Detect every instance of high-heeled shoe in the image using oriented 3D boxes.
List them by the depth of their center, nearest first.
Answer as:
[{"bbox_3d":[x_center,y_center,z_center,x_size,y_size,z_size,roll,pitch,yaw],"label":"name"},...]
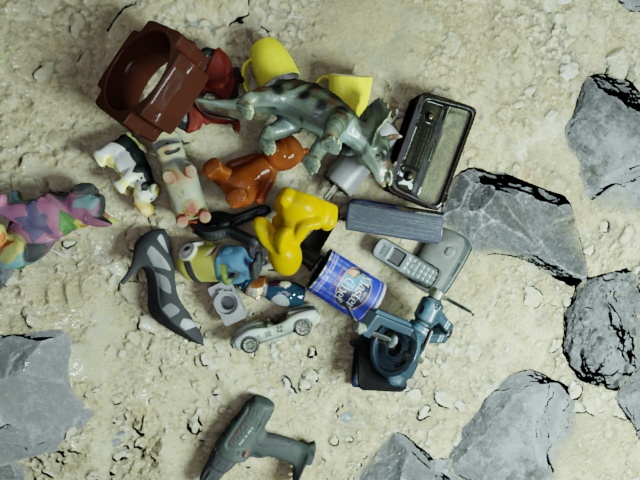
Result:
[{"bbox_3d":[-0.306,0.098,1.138,0.248,0.086,0.145,49,59,-24],"label":"high-heeled shoe"}]

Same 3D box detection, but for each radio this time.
[{"bbox_3d":[0.227,-0.189,1.147,0.131,0.073,0.229,19,93,-7],"label":"radio"}]

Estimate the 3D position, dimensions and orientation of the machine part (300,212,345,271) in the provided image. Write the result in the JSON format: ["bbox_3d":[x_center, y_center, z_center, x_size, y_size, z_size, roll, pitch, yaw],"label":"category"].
[{"bbox_3d":[-0.002,-0.003,1.142,0.139,0.084,0.039,-52,133,-6],"label":"machine part"}]

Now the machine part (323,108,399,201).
[{"bbox_3d":[0.087,-0.177,1.133,0.079,0.079,0.243,39,90,-8],"label":"machine part"}]

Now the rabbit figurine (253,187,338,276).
[{"bbox_3d":[-0.055,-0.011,1.076,0.122,0.162,0.173,19,93,25],"label":"rabbit figurine"}]

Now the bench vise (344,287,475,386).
[{"bbox_3d":[0.162,0.180,1.072,0.240,0.129,0.223,26,103,-38],"label":"bench vise"}]

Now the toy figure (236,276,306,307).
[{"bbox_3d":[-0.109,0.104,1.147,0.154,0.058,0.064,12,107,-8],"label":"toy figure"}]

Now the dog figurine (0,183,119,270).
[{"bbox_3d":[-0.524,-0.026,1.074,0.219,0.108,0.191,7,94,-9],"label":"dog figurine"}]

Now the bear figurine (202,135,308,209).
[{"bbox_3d":[-0.118,-0.152,1.091,0.196,0.132,0.120,-38,79,5],"label":"bear figurine"}]

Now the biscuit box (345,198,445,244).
[{"bbox_3d":[0.156,-0.041,1.126,0.203,0.059,0.062,10,104,13],"label":"biscuit box"}]

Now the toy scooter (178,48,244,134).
[{"bbox_3d":[-0.209,-0.290,1.095,0.135,0.075,0.183,24,96,-8],"label":"toy scooter"}]

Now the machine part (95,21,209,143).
[{"bbox_3d":[-0.319,-0.301,1.025,0.201,0.087,0.201,34,89,37],"label":"machine part"}]

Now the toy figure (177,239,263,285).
[{"bbox_3d":[-0.208,0.051,1.100,0.180,0.082,0.089,8,99,13],"label":"toy figure"}]

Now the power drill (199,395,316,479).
[{"bbox_3d":[-0.127,0.471,1.177,0.207,0.086,0.232,27,89,0],"label":"power drill"}]

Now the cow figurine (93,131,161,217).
[{"bbox_3d":[-0.376,-0.133,1.098,0.098,0.068,0.167,-38,98,-7],"label":"cow figurine"}]

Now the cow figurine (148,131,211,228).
[{"bbox_3d":[-0.285,-0.133,1.087,0.085,0.127,0.194,-20,113,-14],"label":"cow figurine"}]

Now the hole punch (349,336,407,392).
[{"bbox_3d":[0.128,0.276,1.184,0.142,0.092,0.116,5,71,-4],"label":"hole punch"}]

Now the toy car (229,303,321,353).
[{"bbox_3d":[-0.097,0.187,1.150,0.202,0.073,0.056,-17,100,-4],"label":"toy car"}]

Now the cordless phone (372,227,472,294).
[{"bbox_3d":[0.217,0.023,1.164,0.184,0.089,0.146,30,92,-3],"label":"cordless phone"}]

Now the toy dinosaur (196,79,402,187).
[{"bbox_3d":[-0.023,-0.243,1.037,0.405,0.131,0.192,31,52,10],"label":"toy dinosaur"}]
